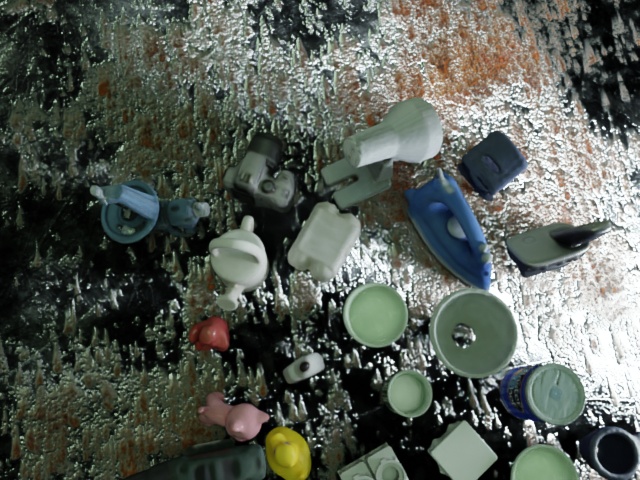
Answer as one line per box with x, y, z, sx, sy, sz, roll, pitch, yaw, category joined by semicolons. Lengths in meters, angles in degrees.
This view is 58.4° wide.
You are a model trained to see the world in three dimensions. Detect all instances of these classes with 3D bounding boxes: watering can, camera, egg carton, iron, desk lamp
-0.147;0.039;1.047;0.101;0.194;0.173;-11;76;-4;watering can
-0.109;-0.142;1.142;0.143;0.101;0.137;19;76;3;camera
0.010;0.004;1.126;0.107;0.069;0.150;27;77;5;egg carton
0.273;-0.020;1.105;0.119;0.141;0.258;-29;79;-9;iron
0.115;-0.164;1.098;0.203;0.213;0.118;-27;78;-8;desk lamp

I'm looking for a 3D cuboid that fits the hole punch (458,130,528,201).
0.351;-0.150;1.166;0.101;0.091;0.108;-37;80;-10;hole punch

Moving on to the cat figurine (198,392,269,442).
-0.156;0.317;1.017;0.127;0.118;0.067;16;76;2;cat figurine

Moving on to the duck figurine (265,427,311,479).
-0.057;0.385;1.020;0.077;0.086;0.104;-32;79;-9;duck figurine

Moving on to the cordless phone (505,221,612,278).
0.449;0.002;1.083;0.147;0.185;0.094;-20;77;-7;cordless phone

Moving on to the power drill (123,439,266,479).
-0.202;0.386;0.951;0.229;0.208;0.075;-11;76;-5;power drill

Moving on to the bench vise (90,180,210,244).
-0.319;-0.070;1.055;0.207;0.220;0.121;-20;77;-7;bench vise

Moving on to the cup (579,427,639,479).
0.524;0.377;1.039;0.118;0.095;0.091;-27;78;-8;cup

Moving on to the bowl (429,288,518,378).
0.284;0.178;1.090;0.167;0.075;0.167;1;76;-2;bowl

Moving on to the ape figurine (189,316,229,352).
-0.204;0.177;1.063;0.077;0.092;0.076;35;77;7;ape figurine

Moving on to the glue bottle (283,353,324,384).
-0.029;0.227;1.015;0.078;0.173;0.037;-26;78;-8;glue bottle
